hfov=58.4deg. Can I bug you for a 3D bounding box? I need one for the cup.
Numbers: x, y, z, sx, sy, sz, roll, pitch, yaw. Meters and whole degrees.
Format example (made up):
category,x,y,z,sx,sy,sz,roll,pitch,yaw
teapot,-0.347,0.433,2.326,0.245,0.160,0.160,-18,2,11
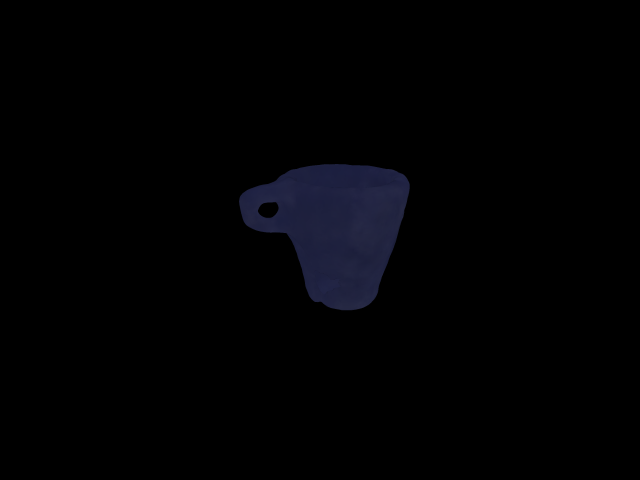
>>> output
category,x,y,z,sx,sy,sz,roll,pitch,yaw
cup,0.004,0.001,0.400,0.118,0.095,0.091,-7,19,-20
